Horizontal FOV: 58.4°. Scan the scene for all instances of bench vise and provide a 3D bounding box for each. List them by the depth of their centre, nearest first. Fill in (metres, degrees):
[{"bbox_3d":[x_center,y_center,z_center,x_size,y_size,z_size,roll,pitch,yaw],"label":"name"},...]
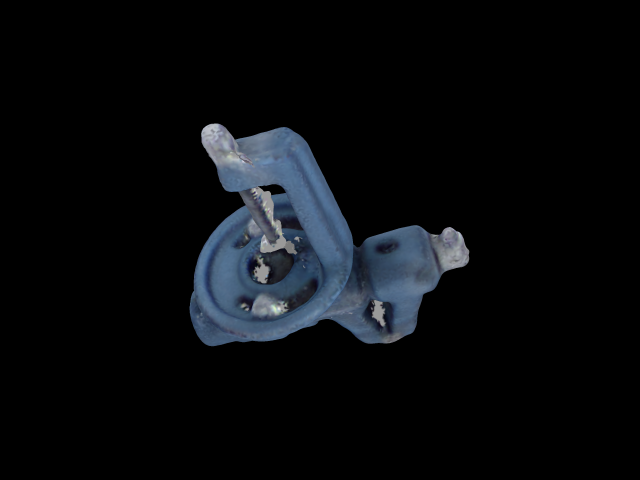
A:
[{"bbox_3d":[-0.001,-0.007,0.407,0.208,0.220,0.121,-20,55,-14],"label":"bench vise"}]
